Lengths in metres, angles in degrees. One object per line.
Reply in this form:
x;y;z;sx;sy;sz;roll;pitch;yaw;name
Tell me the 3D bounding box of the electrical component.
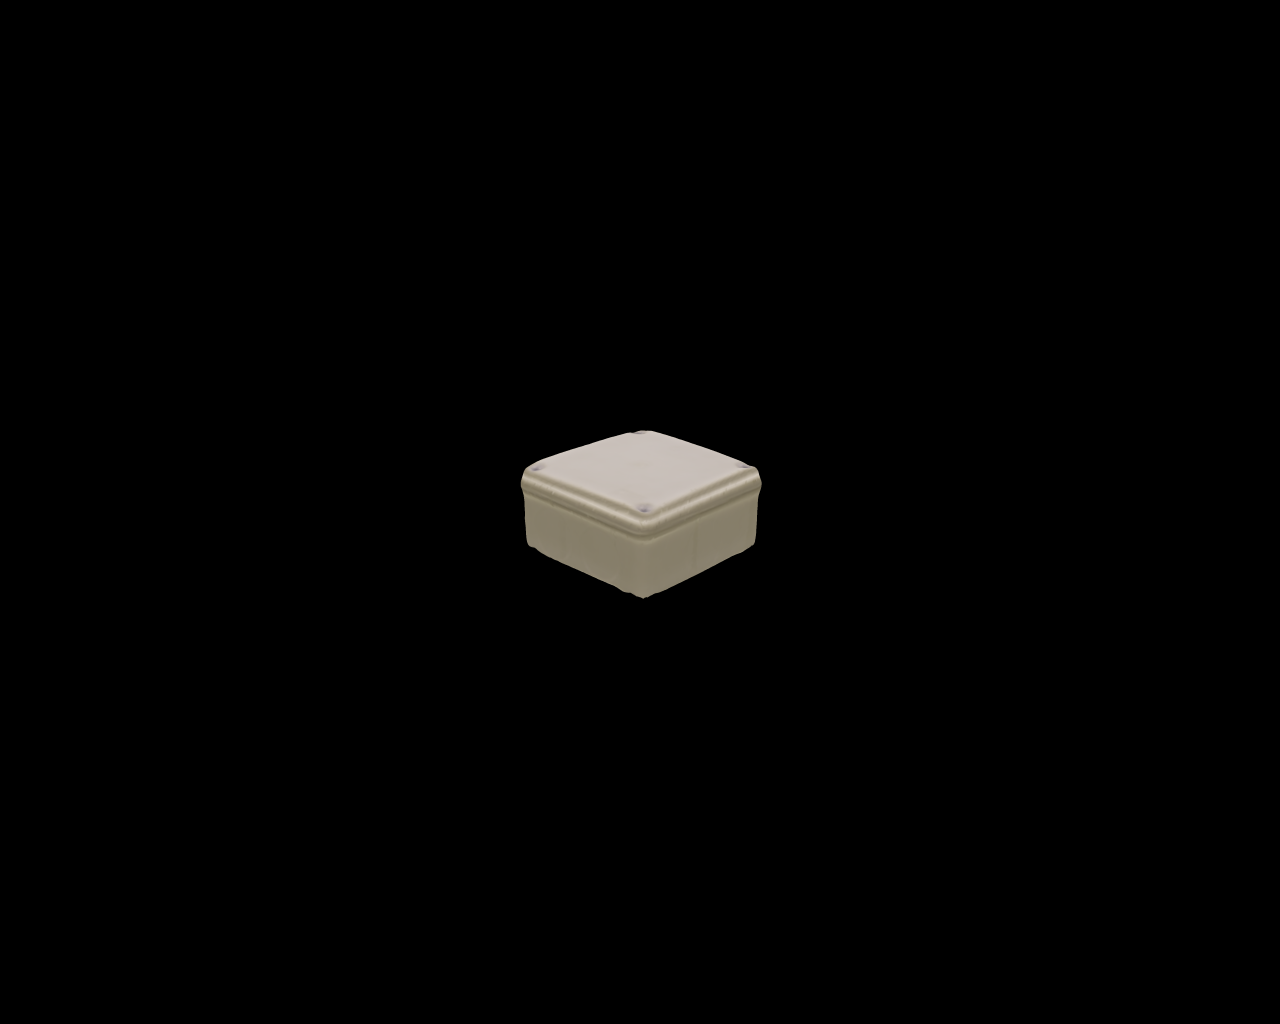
0.001;-0.003;0.650;0.109;0.056;0.109;22;32;40;electrical component
